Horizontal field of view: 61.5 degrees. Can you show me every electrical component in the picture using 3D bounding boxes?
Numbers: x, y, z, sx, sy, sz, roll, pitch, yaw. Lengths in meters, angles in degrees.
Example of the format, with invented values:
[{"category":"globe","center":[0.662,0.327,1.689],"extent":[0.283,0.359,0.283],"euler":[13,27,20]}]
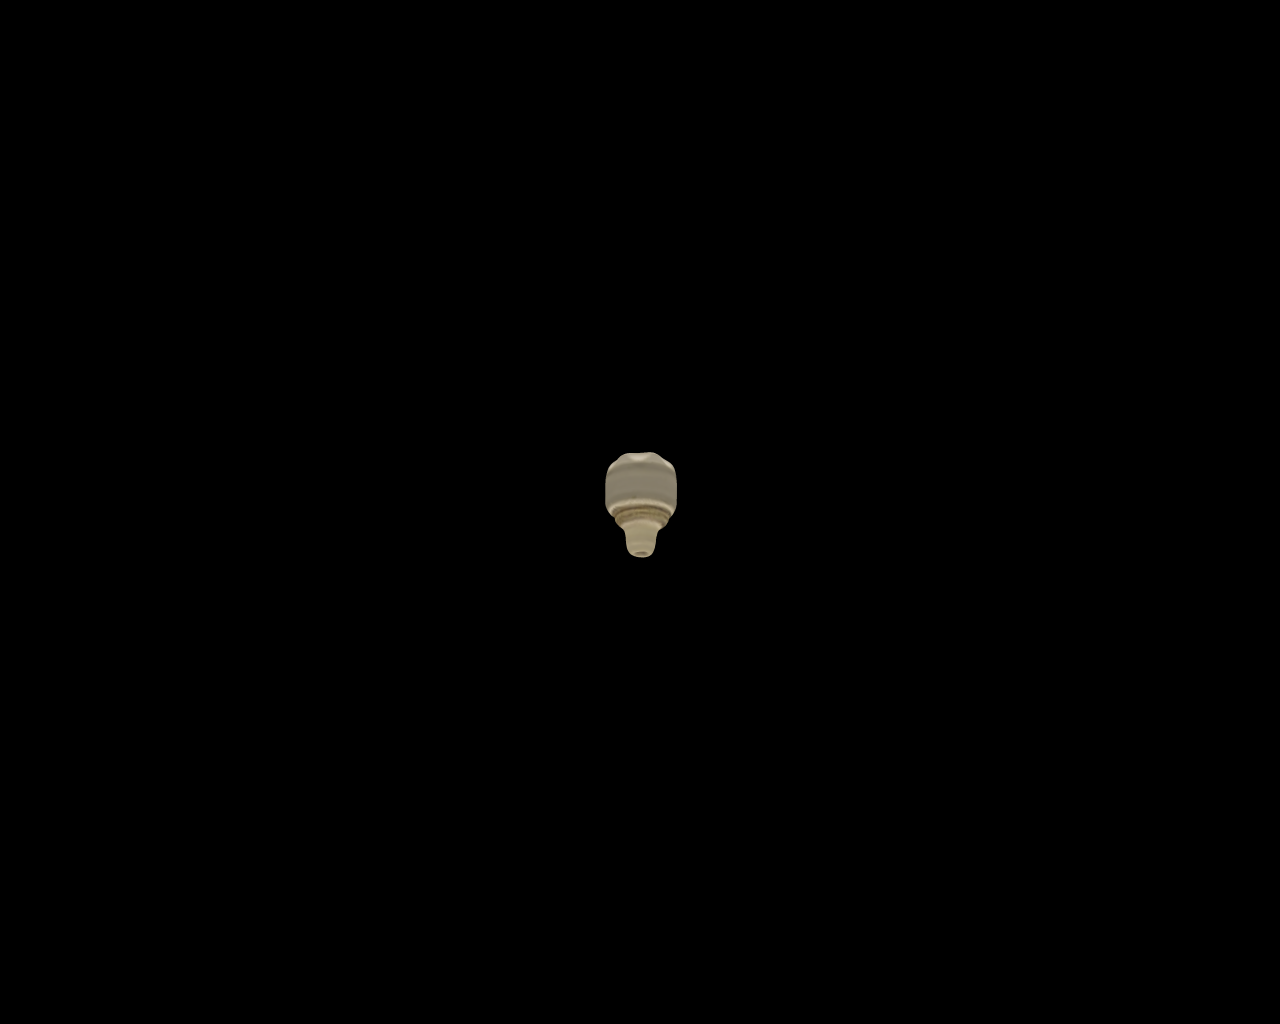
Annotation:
[{"category":"electrical component","center":[0.001,-0.003,0.650],"extent":[0.043,0.062,0.043],"euler":[0,-22,0]}]
